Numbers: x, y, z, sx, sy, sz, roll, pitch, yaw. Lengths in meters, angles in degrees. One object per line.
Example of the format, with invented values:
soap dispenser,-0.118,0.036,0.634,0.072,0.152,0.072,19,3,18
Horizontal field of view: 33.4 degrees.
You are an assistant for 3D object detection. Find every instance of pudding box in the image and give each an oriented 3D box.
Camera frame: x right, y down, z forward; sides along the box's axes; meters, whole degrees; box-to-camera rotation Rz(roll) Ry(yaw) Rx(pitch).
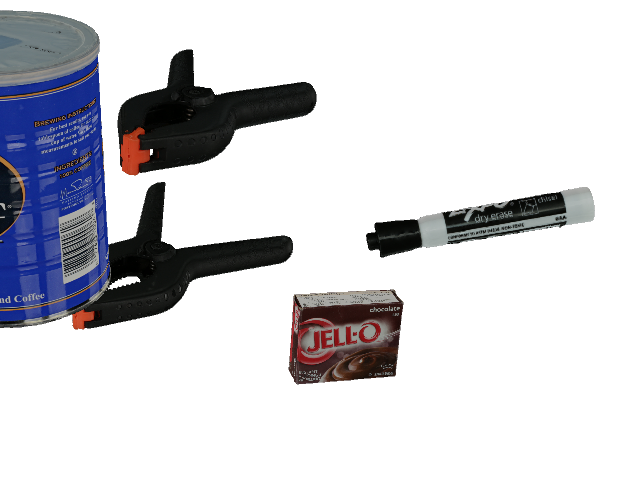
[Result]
pudding box,0.026,0.099,1.113,0.113,0.090,0.039,-4,26,-16

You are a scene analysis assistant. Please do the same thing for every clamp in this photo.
clamp,-0.150,0.014,0.951,0.165,0.036,0.209,27,39,31
clamp,-0.095,-0.095,0.757,0.120,0.039,0.171,18,30,29

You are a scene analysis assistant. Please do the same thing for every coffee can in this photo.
coffee can,-0.166,-0.040,0.567,0.103,0.140,0.103,2,28,-1

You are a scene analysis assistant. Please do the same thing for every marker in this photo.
marker,0.085,-0.009,0.570,0.121,0.020,0.020,-10,0,1
